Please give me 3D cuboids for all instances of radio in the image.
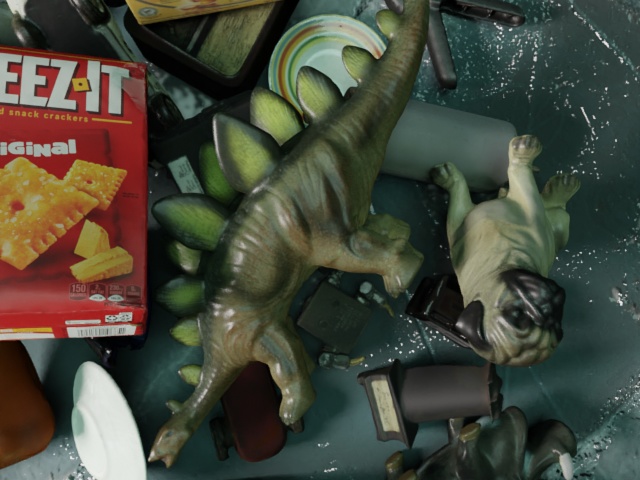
[{"bbox_3d":[-0.087,-0.264,0.540,0.131,0.073,0.229,26,82,-2],"label":"radio"}]

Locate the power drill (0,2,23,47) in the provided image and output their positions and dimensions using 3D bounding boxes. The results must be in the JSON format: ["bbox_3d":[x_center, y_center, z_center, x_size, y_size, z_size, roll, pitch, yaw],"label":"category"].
[{"bbox_3d":[-0.320,-0.115,0.471,0.232,0.086,0.207,14,68,-13],"label":"power drill"}]

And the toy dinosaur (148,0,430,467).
[{"bbox_3d":[-0.014,-0.023,0.440,0.198,0.105,0.471,35,88,-11],"label":"toy dinosaur"}]

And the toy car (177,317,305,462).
[{"bbox_3d":[-0.080,0.110,0.514,0.089,0.053,0.202,-17,90,-11],"label":"toy car"}]

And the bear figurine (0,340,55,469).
[{"bbox_3d":[-0.308,0.103,0.462,0.132,0.120,0.195,-20,85,-3],"label":"bear figurine"}]

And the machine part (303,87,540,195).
[{"bbox_3d":[0.101,-0.096,0.530,0.243,0.079,0.079,9,84,-11],"label":"machine part"}]

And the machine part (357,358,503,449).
[{"bbox_3d":[0.105,0.149,0.508,0.139,0.039,0.084,-21,80,31],"label":"machine part"}]

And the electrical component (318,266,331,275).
[{"bbox_3d":[-0.001,-0.002,0.538,0.094,0.021,0.063,-37,64,-7],"label":"electrical component"}]

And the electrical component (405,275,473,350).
[{"bbox_3d":[0.151,0.081,0.529,0.119,0.075,0.047,31,82,-4],"label":"electrical component"}]

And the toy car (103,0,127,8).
[{"bbox_3d":[-0.213,-0.312,0.522,0.103,0.109,0.161,32,73,17],"label":"toy car"}]

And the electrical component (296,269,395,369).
[{"bbox_3d":[0.022,0.077,0.530,0.078,0.045,0.102,38,82,-2],"label":"electrical component"}]

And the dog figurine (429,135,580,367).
[{"bbox_3d":[0.174,0.032,0.475,0.172,0.121,0.190,26,54,-36],"label":"dog figurine"}]

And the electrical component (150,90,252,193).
[{"bbox_3d":[-0.076,-0.072,0.508,0.134,0.058,0.114,-24,120,-7],"label":"electrical component"}]

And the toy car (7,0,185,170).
[{"bbox_3d":[-0.200,-0.153,0.500,0.073,0.056,0.201,-31,116,6],"label":"toy car"}]

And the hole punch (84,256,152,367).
[{"bbox_3d":[-0.186,0.045,0.477,0.092,0.142,0.115,-34,94,-29],"label":"hole punch"}]

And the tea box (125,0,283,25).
[{"bbox_3d":[-0.088,-0.247,0.455,0.170,0.098,0.068,-11,87,-6],"label":"tea box"}]

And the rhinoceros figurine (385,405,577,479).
[{"bbox_3d":[0.155,0.222,0.514,0.190,0.073,0.112,-27,86,-7],"label":"rhinoceros figurine"}]
